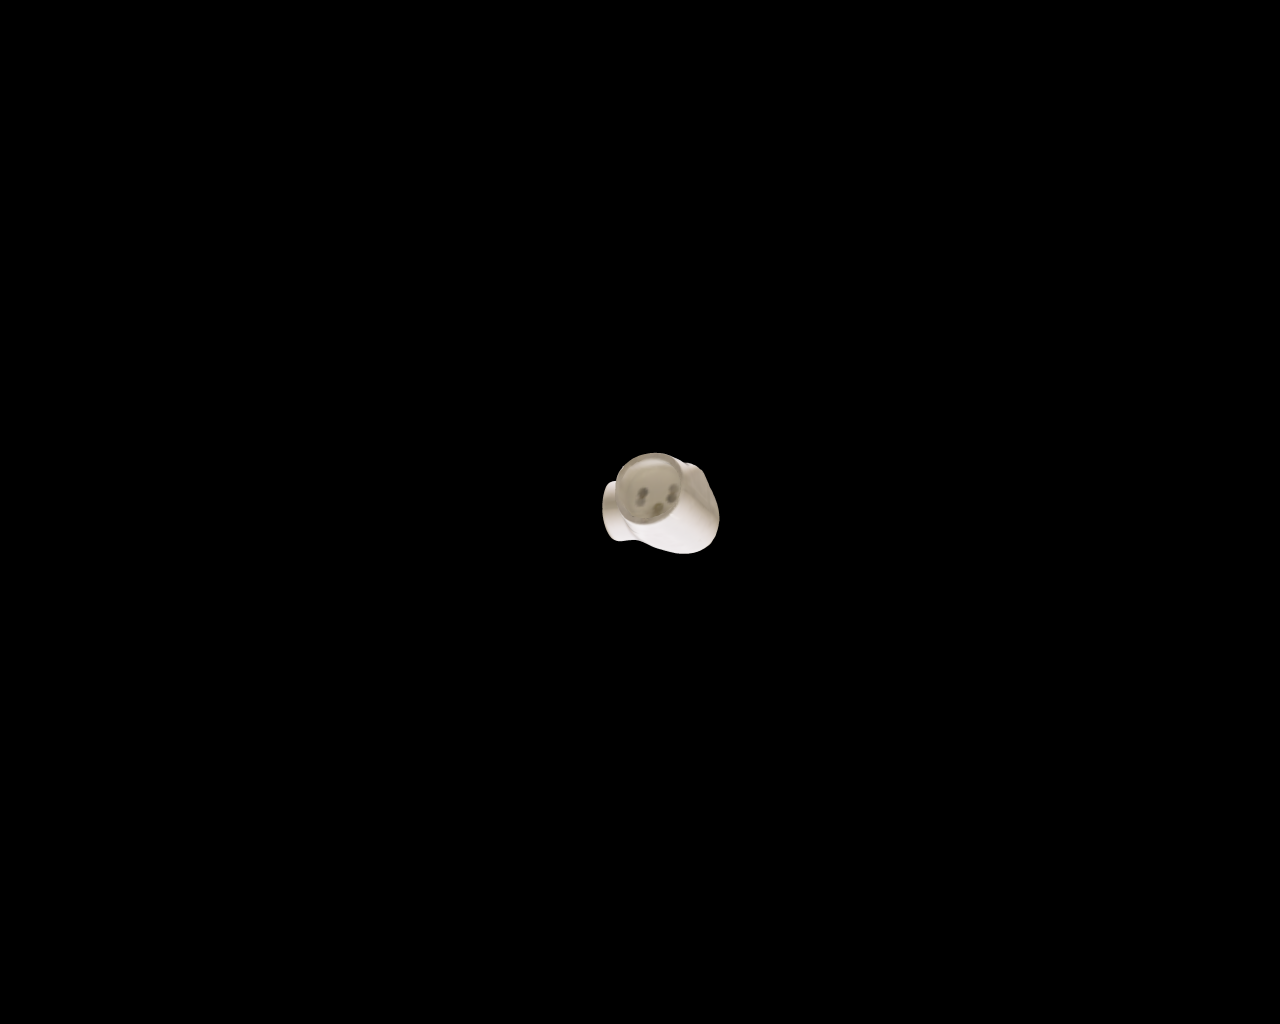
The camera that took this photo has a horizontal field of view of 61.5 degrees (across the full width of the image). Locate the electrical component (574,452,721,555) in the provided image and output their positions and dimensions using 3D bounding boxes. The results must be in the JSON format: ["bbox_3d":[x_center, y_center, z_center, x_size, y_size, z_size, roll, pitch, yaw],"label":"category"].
[{"bbox_3d":[0.001,-0.003,0.650,0.079,0.044,0.077,-6,-17,19],"label":"electrical component"}]
